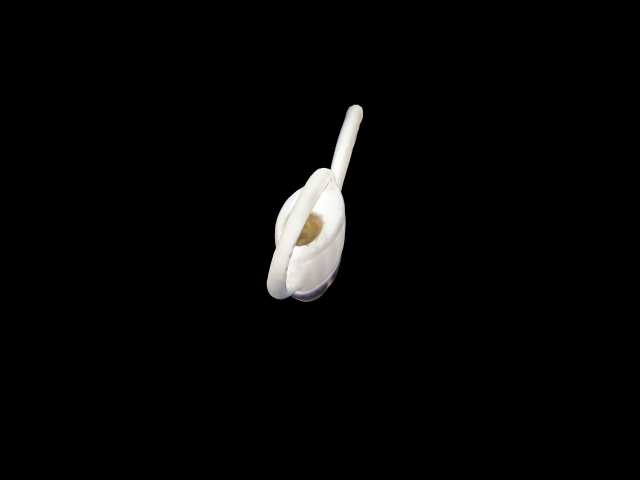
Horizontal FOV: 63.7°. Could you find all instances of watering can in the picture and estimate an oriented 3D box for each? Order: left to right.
[{"bbox_3d":[0.003,-0.043,0.850,0.104,0.355,0.219,20,-30,12],"label":"watering can"}]
